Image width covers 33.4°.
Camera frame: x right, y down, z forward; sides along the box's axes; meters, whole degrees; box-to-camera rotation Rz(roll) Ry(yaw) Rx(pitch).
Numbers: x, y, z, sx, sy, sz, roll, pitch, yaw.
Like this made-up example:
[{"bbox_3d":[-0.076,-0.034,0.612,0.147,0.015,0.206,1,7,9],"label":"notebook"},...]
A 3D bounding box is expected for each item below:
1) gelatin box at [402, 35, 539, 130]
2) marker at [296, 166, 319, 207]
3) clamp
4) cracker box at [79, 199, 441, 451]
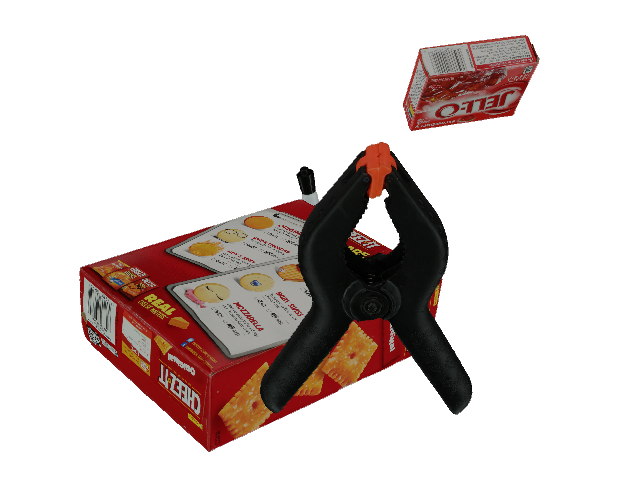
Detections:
[{"bbox_3d":[0.113,-0.119,0.815,0.089,0.030,0.073,-9,-25,-11],"label":"gelatin box"},{"bbox_3d":[-0.007,-0.025,1.167,0.020,0.121,0.020,-9,29,5],"label":"marker"},{"bbox_3d":[0.017,0.031,0.577,0.120,0.171,0.039,-10,29,-1],"label":"clamp"},{"bbox_3d":[-0.044,0.052,0.787,0.213,0.072,0.164,-19,36,-38],"label":"cracker box"}]
